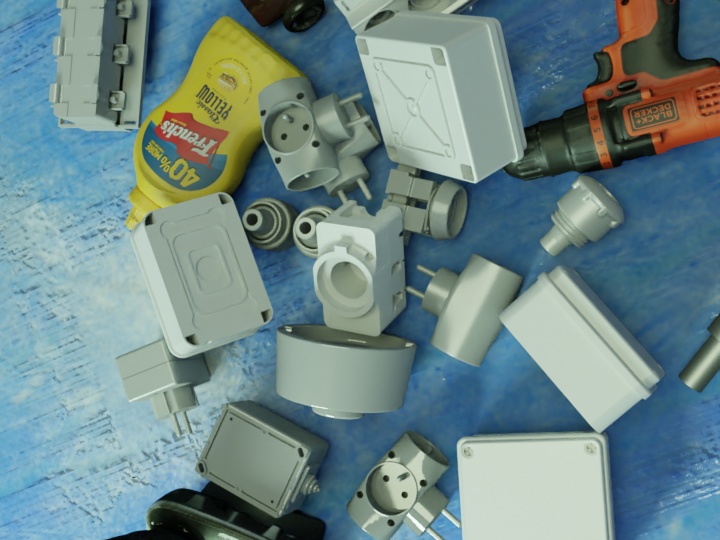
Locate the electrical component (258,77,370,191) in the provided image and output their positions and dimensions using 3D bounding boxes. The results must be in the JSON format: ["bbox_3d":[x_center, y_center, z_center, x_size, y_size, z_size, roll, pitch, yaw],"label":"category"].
[{"bbox_3d":[-0.031,-0.111,0.823,0.079,0.044,0.077,-21,77,15],"label":"electrical component"}]

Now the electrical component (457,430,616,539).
[{"bbox_3d":[0.132,0.175,0.796,0.109,0.056,0.108,-5,85,17],"label":"electrical component"}]

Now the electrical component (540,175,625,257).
[{"bbox_3d":[0.164,-0.037,0.808,0.062,0.048,0.048,-44,76,17],"label":"electrical component"}]

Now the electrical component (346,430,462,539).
[{"bbox_3d":[0.043,0.178,0.830,0.079,0.044,0.077,40,98,15],"label":"electrical component"}]

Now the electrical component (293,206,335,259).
[{"bbox_3d":[-0.033,-0.030,0.857,0.043,0.062,0.043,-1,86,16],"label":"electrical component"}]

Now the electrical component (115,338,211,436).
[{"bbox_3d":[-0.155,0.099,0.884,0.047,0.066,0.076,-22,80,15],"label":"electrical component"}]

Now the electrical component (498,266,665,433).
[{"bbox_3d":[0.163,0.055,0.784,0.057,0.078,0.113,-43,76,13],"label":"electrical component"}]

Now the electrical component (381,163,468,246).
[{"bbox_3d":[0.051,-0.050,0.842,0.055,0.048,0.066,14,91,25],"label":"electrical component"}]

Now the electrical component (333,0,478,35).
[{"bbox_3d":[0.045,-0.228,0.842,0.121,0.079,0.063,-33,49,13],"label":"electrical component"}]

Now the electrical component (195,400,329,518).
[{"bbox_3d":[-0.070,0.151,0.857,0.096,0.061,0.061,26,94,17],"label":"electrical component"}]

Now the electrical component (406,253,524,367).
[{"bbox_3d":[0.074,0.023,0.830,0.079,0.044,0.077,27,94,17],"label":"electrical component"}]

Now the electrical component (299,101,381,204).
[{"bbox_3d":[-0.018,-0.085,0.865,0.077,0.044,0.079,-31,78,13],"label":"electrical component"}]

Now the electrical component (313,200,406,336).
[{"bbox_3d":[0.000,0.000,0.826,0.050,0.056,0.089,9,118,26],"label":"electrical component"}]

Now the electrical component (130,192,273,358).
[{"bbox_3d":[-0.126,0.005,0.847,0.078,0.057,0.113,-18,85,-25],"label":"electrical component"}]

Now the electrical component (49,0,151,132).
[{"bbox_3d":[-0.227,-0.185,0.925,0.079,0.063,0.121,3,87,17],"label":"electrical component"}]

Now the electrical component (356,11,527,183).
[{"bbox_3d":[0.059,-0.130,0.792,0.109,0.056,0.108,22,137,51],"label":"electrical component"}]

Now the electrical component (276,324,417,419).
[{"bbox_3d":[-0.013,0.080,0.823,0.108,0.108,0.060,8,95,17],"label":"electrical component"}]

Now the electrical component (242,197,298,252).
[{"bbox_3d":[-0.076,-0.038,0.870,0.043,0.062,0.043,-1,86,16],"label":"electrical component"}]
